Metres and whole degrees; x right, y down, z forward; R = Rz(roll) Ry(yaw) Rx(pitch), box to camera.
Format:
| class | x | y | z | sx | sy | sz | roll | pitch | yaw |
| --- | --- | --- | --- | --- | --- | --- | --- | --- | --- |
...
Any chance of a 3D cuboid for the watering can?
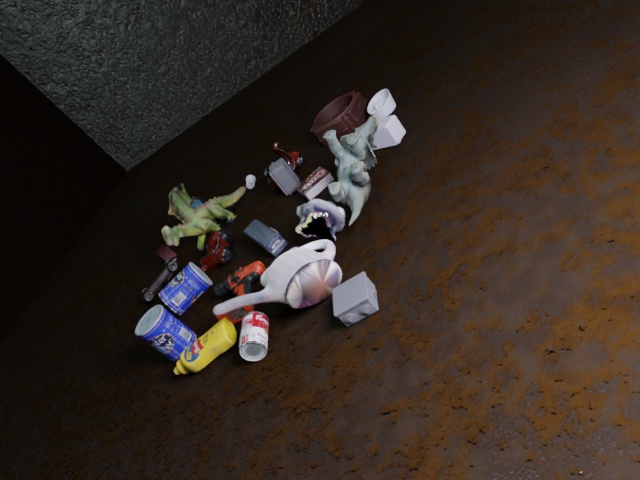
| class | x | y | z | sx | sy | sz | roll | pitch | yaw |
| --- | --- | --- | --- | --- | --- | --- | --- | --- | --- |
| watering can | -0.089 | 0.110 | 1.274 | 0.351 | 0.102 | 0.226 | -35 | 25 | -18 |

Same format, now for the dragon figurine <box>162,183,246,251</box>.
| class | x | y | z | sx | sy | sz | roll | pitch | yaw |
| --- | --- | --- | --- | --- | --- | --- | --- | --- | --- |
| dragon figurine | -0.452 | -0.119 | 1.939 | 0.121 | 0.240 | 0.419 | -20 | 36 | 45 |

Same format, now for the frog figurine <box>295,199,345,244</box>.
| class | x | y | z | sx | sy | sz | roll | pitch | yaw |
| --- | --- | --- | --- | --- | --- | --- | --- | --- | --- |
| frog figurine | 0.004 | -0.072 | 1.436 | 0.137 | 0.120 | 0.163 | 1 | 30 | 8 |
